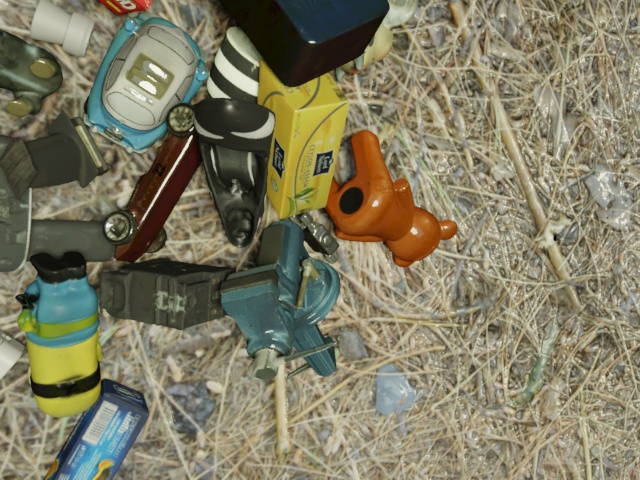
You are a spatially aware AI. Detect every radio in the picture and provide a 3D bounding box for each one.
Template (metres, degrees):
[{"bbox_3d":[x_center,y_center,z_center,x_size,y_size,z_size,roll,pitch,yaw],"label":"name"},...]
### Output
[{"bbox_3d":[-0.040,-0.284,0.563,0.131,0.073,0.229,-32,84,-31],"label":"radio"}]

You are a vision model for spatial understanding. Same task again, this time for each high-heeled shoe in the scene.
[{"bbox_3d":[-0.094,-0.062,0.582,0.086,0.249,0.145,5,90,-1],"label":"high-heeled shoe"}]

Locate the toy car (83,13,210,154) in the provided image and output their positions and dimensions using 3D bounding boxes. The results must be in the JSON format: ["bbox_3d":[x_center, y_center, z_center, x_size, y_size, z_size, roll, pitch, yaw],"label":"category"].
[{"bbox_3d":[-0.194,-0.180,0.600,0.109,0.103,0.161,33,80,-21],"label":"toy car"}]

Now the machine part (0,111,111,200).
[{"bbox_3d":[-0.277,-0.088,0.565,0.039,0.139,0.084,-17,107,15],"label":"machine part"}]

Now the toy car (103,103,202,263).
[{"bbox_3d":[-0.182,-0.067,0.620,0.053,0.089,0.202,31,89,9],"label":"toy car"}]

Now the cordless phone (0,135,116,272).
[{"bbox_3d":[-0.313,-0.037,0.587,0.184,0.089,0.146,2,93,-35],"label":"cordless phone"}]

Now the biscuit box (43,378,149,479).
[{"bbox_3d":[-0.278,0.268,0.628,0.059,0.063,0.202,32,82,-21],"label":"biscuit box"}]

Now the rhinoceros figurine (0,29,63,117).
[{"bbox_3d":[-0.350,-0.203,0.530,0.190,0.112,0.073,29,115,-36],"label":"rhinoceros figurine"}]

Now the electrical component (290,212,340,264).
[{"bbox_3d":[-0.001,-0.002,0.718,0.021,0.063,0.094,-45,111,-13],"label":"electrical component"}]

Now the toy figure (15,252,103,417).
[{"bbox_3d":[-0.281,0.106,0.583,0.082,0.089,0.180,3,112,-18],"label":"toy figure"}]

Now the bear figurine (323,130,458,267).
[{"bbox_3d":[0.094,-0.044,0.741,0.195,0.120,0.132,17,43,-48],"label":"bear figurine"}]

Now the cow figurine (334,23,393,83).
[{"bbox_3d":[0.013,-0.292,0.688,0.195,0.085,0.127,25,79,-25],"label":"cow figurine"}]

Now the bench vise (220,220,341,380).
[{"bbox_3d":[-0.026,0.100,0.662,0.129,0.224,0.240,-22,129,8],"label":"bench vise"}]

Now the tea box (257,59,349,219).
[{"bbox_3d":[-0.029,-0.118,0.631,0.068,0.098,0.169,-15,145,-22],"label":"tea box"}]

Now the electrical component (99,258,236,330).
[{"bbox_3d":[-0.165,0.057,0.618,0.115,0.134,0.058,8,96,19],"label":"electrical component"}]
